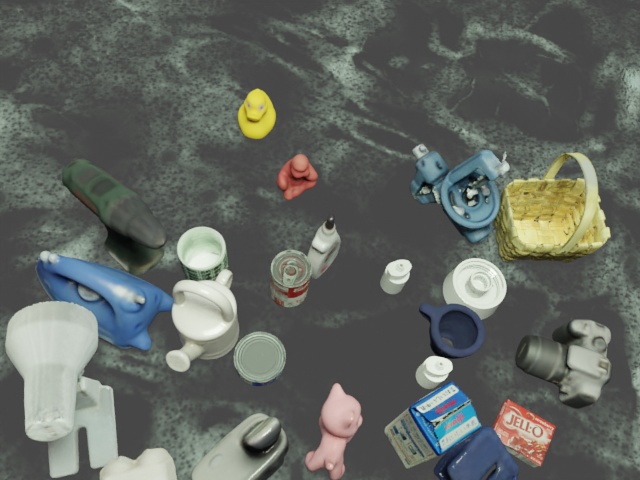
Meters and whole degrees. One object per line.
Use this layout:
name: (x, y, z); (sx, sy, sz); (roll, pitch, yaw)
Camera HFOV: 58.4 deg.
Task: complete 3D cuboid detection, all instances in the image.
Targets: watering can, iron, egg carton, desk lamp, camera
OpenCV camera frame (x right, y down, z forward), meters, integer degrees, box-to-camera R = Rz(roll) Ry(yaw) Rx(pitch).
watering can: (-0.180, 0.122, 0.896); (0.101, 0.194, 0.173); (2, 63, -5)
iron: (-0.372, 0.074, 0.927); (0.258, 0.141, 0.119); (24, 63, 6)
egg carton: (-0.256, 0.384, 0.824); (0.107, 0.069, 0.150); (-12, 65, -12)
desk lamp: (-0.362, 0.215, 0.816); (0.118, 0.213, 0.203); (-11, 65, -12)
camera: (0.417, 0.195, 0.980); (0.136, 0.101, 0.143); (20, 63, 4)

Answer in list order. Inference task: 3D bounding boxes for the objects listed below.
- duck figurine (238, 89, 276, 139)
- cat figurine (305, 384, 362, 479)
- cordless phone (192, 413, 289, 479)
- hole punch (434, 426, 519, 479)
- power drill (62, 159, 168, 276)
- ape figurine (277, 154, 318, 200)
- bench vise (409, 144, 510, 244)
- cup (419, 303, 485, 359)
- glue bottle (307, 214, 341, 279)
duck figurine: (-0.128, -0.270, 1.161); (0.077, 0.086, 0.104); (9, 62, -2)
cat figurine: (0.026, 0.293, 0.876); (0.067, 0.118, 0.128); (17, 63, 2)
cordless phone: (-0.113, 0.307, 0.814); (0.094, 0.185, 0.148); (42, 66, 15)
hole punch: (0.250, 0.356, 0.885); (0.109, 0.091, 0.101); (-38, 73, -22)
power drill: (-0.322, -0.026, 0.946); (0.229, 0.208, 0.076); (39, 66, 13)
ape figurine: (-0.042, -0.130, 1.097); (0.078, 0.092, 0.076); (6, 63, -3)
bench vise: (0.248, -0.106, 1.047); (0.207, 0.220, 0.122); (31, 64, 9)
cup: (0.211, 0.159, 0.978); (0.117, 0.095, 0.092); (34, 65, 11)
glue bottle: (0.009, 0.004, 0.989); (0.037, 0.173, 0.078); (32, 64, 10)
